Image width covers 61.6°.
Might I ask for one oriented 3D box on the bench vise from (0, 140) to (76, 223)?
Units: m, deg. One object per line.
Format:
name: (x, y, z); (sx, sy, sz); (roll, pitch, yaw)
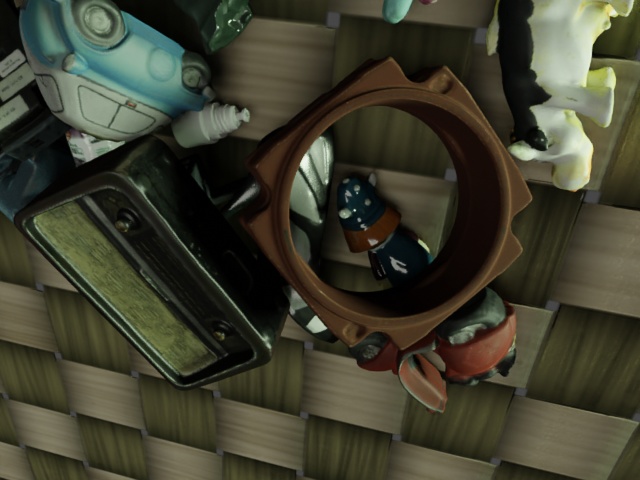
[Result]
bench vise: (-0.378, -0.031, 0.571); (0.224, 0.129, 0.240); (38, 91, 1)

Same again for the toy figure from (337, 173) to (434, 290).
toy figure: (0.063, 0.005, 0.523); (0.058, 0.064, 0.154); (-30, 106, 36)

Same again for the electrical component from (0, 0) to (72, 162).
electrical component: (-0.294, -0.143, 0.496); (0.115, 0.058, 0.134); (-34, 83, 1)

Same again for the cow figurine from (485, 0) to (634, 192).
cow figurine: (0.176, -0.118, 0.416); (0.098, 0.068, 0.167); (7, 118, 19)

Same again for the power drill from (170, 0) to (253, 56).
power drill: (-0.122, -0.263, 0.410); (0.207, 0.086, 0.232); (36, 124, -12)

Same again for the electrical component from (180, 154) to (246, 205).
electrical component: (-0.129, -0.051, 0.536); (0.119, 0.075, 0.047); (-19, 117, 4)

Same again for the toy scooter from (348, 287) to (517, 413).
toy scooter: (0.131, 0.126, 0.570); (0.184, 0.075, 0.135); (-22, 111, 29)

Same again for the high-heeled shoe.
high-heeled shoe: (-0.001, -0.002, 0.554); (0.145, 0.086, 0.248); (-38, 127, -1)

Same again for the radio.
radio: (-0.137, 0.028, 0.482); (0.131, 0.073, 0.229); (-21, 120, 27)

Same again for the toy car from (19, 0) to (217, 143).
toy car: (-0.176, -0.135, 0.449); (0.161, 0.109, 0.103); (24, 93, -43)

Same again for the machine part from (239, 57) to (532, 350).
machine part: (0.052, -0.028, 0.443); (0.201, 0.087, 0.201); (-39, 106, -2)

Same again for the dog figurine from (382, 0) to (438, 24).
dog figurine: (-0.009, -0.235, 0.328); (0.219, 0.109, 0.191); (18, 104, -18)
